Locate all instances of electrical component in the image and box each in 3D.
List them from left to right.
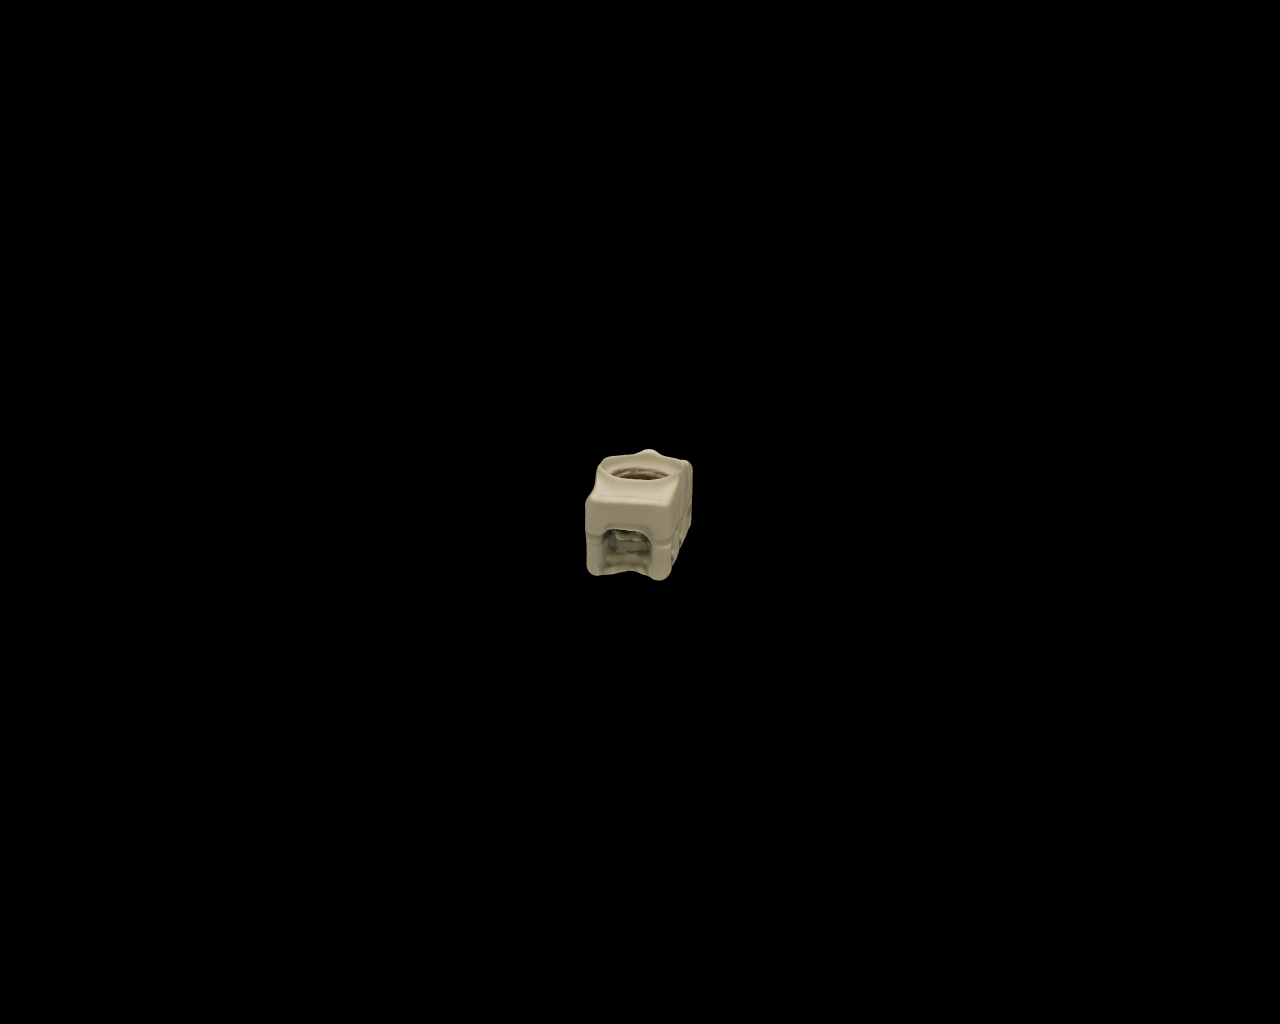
[{"bbox_3d":[0.001,-0.003,0.650,0.050,0.055,0.090,4,21,11],"label":"electrical component"}]
